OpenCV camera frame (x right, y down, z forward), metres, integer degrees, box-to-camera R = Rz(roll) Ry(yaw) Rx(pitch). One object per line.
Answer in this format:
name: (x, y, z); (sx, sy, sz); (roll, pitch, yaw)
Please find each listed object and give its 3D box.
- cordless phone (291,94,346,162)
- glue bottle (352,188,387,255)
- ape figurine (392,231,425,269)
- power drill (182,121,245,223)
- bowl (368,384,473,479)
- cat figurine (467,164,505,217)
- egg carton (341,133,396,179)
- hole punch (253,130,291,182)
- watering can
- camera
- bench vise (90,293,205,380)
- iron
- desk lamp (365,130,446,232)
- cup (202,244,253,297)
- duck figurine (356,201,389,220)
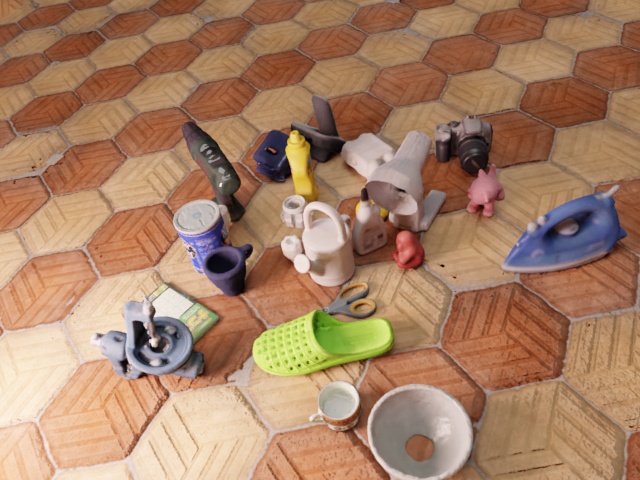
cordless phone: (-0.013, -0.311, 1.493); (0.147, 0.185, 0.094); (24, 55, 29)
glue bottle: (0.102, -0.045, 1.227); (0.078, 0.173, 0.037); (-23, 47, -11)
ape figurine: (0.183, 0.015, 1.212); (0.076, 0.092, 0.078); (11, 50, 20)
power drill: (-0.251, -0.152, 1.367); (0.076, 0.209, 0.228); (-30, 49, -18)
bowl: (0.163, 0.325, 0.931); (0.167, 0.075, 0.167); (-5, 46, 5)
cat figurine: (0.373, -0.118, 1.287); (0.067, 0.118, 0.128); (17, 52, 25)
egg carton: (0.125, -0.209, 1.452); (0.107, 0.069, 0.150); (-31, 49, -19)
hole punch: (-0.113, -0.219, 1.490); (0.108, 0.091, 0.101); (30, 58, 33)
watering can: (0.013, 0.005, 1.180); (0.100, 0.194, 0.173); (3, 47, 13)
camera: (0.359, -0.236, 1.415); (0.143, 0.101, 0.137); (-3, 46, 8)
bench vise: (-0.335, 0.188, 1.049); (0.207, 0.220, 0.121); (-10, 46, 1)
iron: (0.491, -0.024, 1.160); (0.258, 0.142, 0.118); (-19, 46, -8)
desk lamp: (0.192, -0.118, 1.253); (0.117, 0.214, 0.203); (18, 52, 25)
cup: (-0.185, 0.067, 1.226); (0.118, 0.095, 0.091); (-38, 51, -24)
duck figurine: (0.120, -0.092, 1.330); (0.077, 0.086, 0.105); (13, 50, 21)
